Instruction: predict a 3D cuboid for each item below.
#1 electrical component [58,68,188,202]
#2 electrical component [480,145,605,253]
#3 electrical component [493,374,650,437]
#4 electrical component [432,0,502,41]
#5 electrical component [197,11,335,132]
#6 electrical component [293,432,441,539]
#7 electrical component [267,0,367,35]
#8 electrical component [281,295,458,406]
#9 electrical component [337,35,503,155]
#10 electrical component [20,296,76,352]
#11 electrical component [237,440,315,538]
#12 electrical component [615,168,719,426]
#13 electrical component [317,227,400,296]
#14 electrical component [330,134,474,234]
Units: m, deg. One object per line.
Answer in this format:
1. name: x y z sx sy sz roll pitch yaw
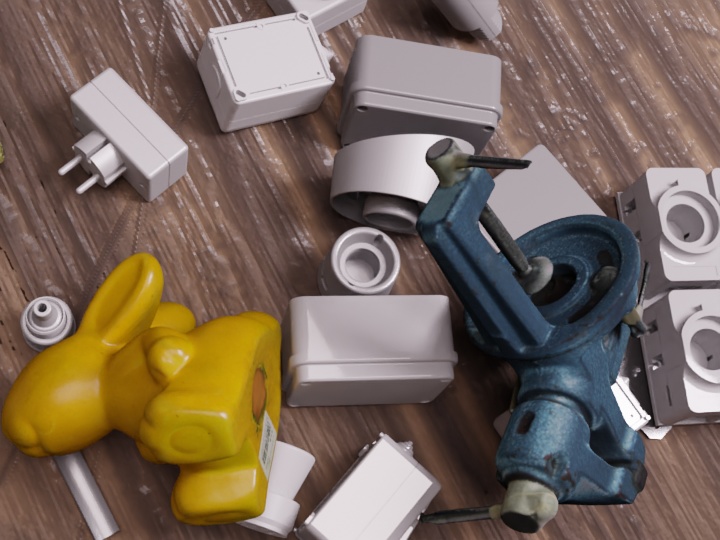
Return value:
1. electrical component: -0.178 -0.084 0.765 0.083 0.047 0.076 46 70 6
2. electrical component: 0.127 -0.030 0.806 0.100 0.048 0.099 -38 82 -20
3. electrical component: 0.152 0.104 0.763 0.096 0.061 0.061 -31 80 -23
4. electrical component: 0.085 -0.212 0.847 0.043 0.081 0.043 -12 64 27
5. electrical component: -0.066 -0.147 0.804 0.096 0.061 0.061 -17 78 -23
6. electrical component: 0.011 0.156 0.716 0.061 0.061 0.096 41 70 4
7. electrical component: -0.029 -0.222 0.824 0.066 0.076 0.047 -32 81 -19
8. electrical component: 0.004 0.057 0.739 0.113 0.078 0.057 0 69 -11
9. electrical component: 0.044 -0.124 0.805 0.113 0.078 0.057 8 68 -8
10. electrical component: -0.208 0.033 0.713 0.035 0.061 0.035 3 71 -10
11. electrical component: -0.059 0.145 0.715 0.045 0.045 0.055 20 70 -4
12. electrical component: 0.268 0.017 0.808 0.105 0.060 0.186 -1 71 -13
13. electrical component: 0.000 0.000 0.772 0.055 0.047 0.055 3 72 -10
14. electrical component: 0.028 -0.064 0.774 0.099 0.099 0.064 13 76 -7
